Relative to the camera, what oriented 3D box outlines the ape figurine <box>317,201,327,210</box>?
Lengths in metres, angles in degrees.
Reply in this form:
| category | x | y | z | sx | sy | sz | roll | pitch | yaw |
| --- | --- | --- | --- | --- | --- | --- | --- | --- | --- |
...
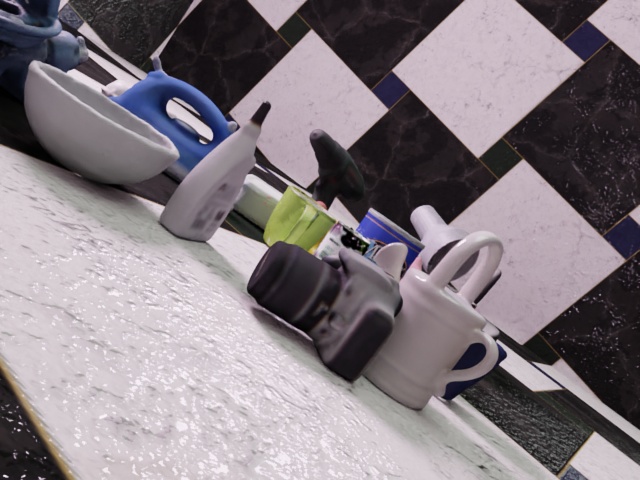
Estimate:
| category | x | y | z | sx | sy | sz | roll | pitch | yaw |
| --- | --- | --- | --- | --- | --- | --- | --- | --- | --- |
| ape figurine | -0.017 | -0.033 | 1.109 | 0.077 | 0.092 | 0.076 | 38 | 7 | 29 |

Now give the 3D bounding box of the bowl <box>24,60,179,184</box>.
| category | x | y | z | sx | sy | sz | roll | pitch | yaw |
| --- | --- | --- | --- | --- | --- | --- | --- | --- | --- |
| bowl | -0.237 | -0.107 | 0.598 | 0.167 | 0.074 | 0.167 | 35 | 6 | -4 |

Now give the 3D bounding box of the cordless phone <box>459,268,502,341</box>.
| category | x | y | z | sx | sy | sz | roll | pitch | yaw |
| --- | --- | --- | --- | --- | --- | --- | --- | --- | --- |
| cordless phone | 0.317 | 0.138 | 1.159 | 0.094 | 0.185 | 0.147 | 32 | 7 | -29 |

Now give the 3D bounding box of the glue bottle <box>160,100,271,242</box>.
| category | x | y | z | sx | sy | sz | roll | pitch | yaw |
| --- | --- | --- | --- | --- | --- | --- | --- | --- | --- |
| glue bottle | -0.103 | -0.078 | 0.629 | 0.037 | 0.173 | 0.078 | 37 | 6 | 18 |

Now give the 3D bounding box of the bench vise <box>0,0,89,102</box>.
| category | x | y | z | sx | sy | sz | roll | pitch | yaw |
| --- | --- | --- | --- | --- | --- | --- | --- | --- | --- |
| bench vise | -0.339 | -0.277 | 0.664 | 0.121 | 0.219 | 0.207 | 34 | 6 | -7 |

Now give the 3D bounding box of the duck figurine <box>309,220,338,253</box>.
| category | x | y | z | sx | sy | sz | roll | pitch | yaw |
| --- | --- | --- | --- | --- | --- | --- | --- | --- | --- |
| duck figurine | 0.009 | 0.004 | 1.007 | 0.105 | 0.086 | 0.077 | 31 | 7 | -30 |

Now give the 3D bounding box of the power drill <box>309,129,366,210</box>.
| category | x | y | z | sx | sy | sz | roll | pitch | yaw |
| --- | --- | --- | --- | --- | --- | --- | --- | --- | --- |
| power drill | 0.001 | -0.107 | 1.229 | 0.075 | 0.208 | 0.231 | 39 | 8 | 36 |

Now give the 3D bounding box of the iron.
| category | x | y | z | sx | sy | sz | roll | pitch | yaw |
| --- | --- | --- | --- | --- | --- | --- | --- | --- | --- |
| iron | -0.211 | -0.174 | 0.924 | 0.258 | 0.141 | 0.119 | 35 | 6 | 1 |

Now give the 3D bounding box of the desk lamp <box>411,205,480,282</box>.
| category | x | y | z | sx | sy | sz | roll | pitch | yaw |
| --- | --- | --- | --- | --- | --- | --- | --- | --- | --- |
| desk lamp | 0.213 | 0.038 | 1.237 | 0.118 | 0.213 | 0.202 | 30 | 8 | -38 |

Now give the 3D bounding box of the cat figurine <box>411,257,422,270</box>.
| category | x | y | z | sx | sy | sz | roll | pitch | yaw |
| --- | --- | --- | --- | --- | --- | --- | --- | --- | --- |
| cat figurine | 0.150 | 0.087 | 0.972 | 0.128 | 0.117 | 0.067 | 29 | 8 | -42 |

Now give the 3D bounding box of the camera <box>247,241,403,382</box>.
| category | x | y | z | sx | sy | sz | roll | pitch | yaw |
| --- | --- | --- | --- | --- | --- | --- | --- | --- | --- |
| camera | 0.003 | 0.048 | 0.575 | 0.137 | 0.101 | 0.143 | 33 | 6 | -14 |

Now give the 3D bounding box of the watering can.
| category | x | y | z | sx | sy | sz | roll | pitch | yaw |
| --- | --- | --- | --- | --- | --- | --- | --- | --- | --- |
| watering can | 0.119 | 0.068 | 0.610 | 0.172 | 0.194 | 0.101 | 37 | 6 | 18 |

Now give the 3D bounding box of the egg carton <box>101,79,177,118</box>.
| category | x | y | z | sx | sy | sz | roll | pitch | yaw |
| --- | --- | --- | --- | --- | --- | --- | --- | --- | --- |
| egg carton | -0.336 | -0.236 | 1.065 | 0.107 | 0.069 | 0.150 | 36 | 6 | 10 |

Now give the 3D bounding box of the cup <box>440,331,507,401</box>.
| category | x | y | z | sx | sy | sz | roll | pitch | yaw |
| --- | --- | --- | --- | --- | --- | --- | --- | --- | --- |
| cup | 0.158 | 0.142 | 0.715 | 0.117 | 0.095 | 0.092 | 38 | 7 | 27 |
